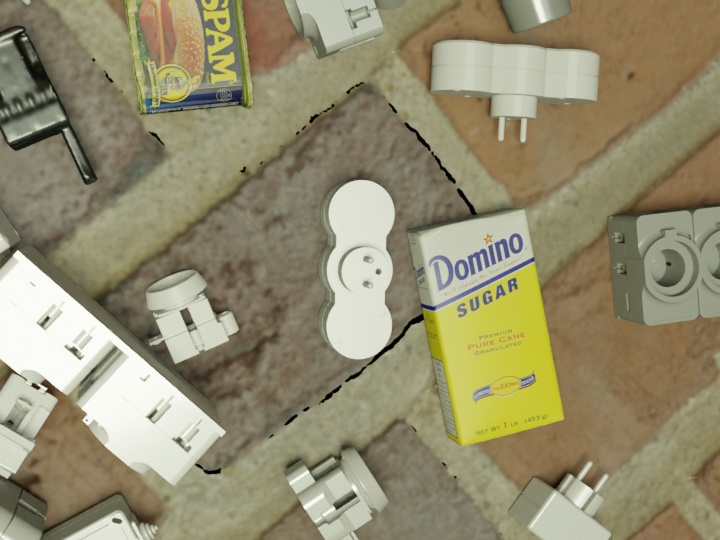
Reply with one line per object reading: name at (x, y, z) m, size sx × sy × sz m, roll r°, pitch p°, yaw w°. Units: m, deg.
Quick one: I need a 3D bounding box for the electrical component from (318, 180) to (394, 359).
electrical component at (0.000, 0.000, 0.829) m, size 0.052 × 0.074 × 0.138 m, roll 0°, pitch 94°, yaw -13°

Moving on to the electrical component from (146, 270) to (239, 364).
electrical component at (-0.133, 0.033, 0.816) m, size 0.066 × 0.048 × 0.055 m, roll -24°, pitch 106°, yaw -10°

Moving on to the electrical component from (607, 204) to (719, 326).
electrical component at (0.293, -0.009, 0.901) m, size 0.150 × 0.062 × 0.089 m, roll -7°, pitch 95°, yaw -12°

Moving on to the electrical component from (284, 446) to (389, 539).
electrical component at (-0.015, 0.176, 0.847) m, size 0.057 × 0.058 × 0.078 m, roll -33°, pitch 100°, yaw -6°

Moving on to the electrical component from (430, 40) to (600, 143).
electrical component at (0.123, -0.139, 0.859) m, size 0.138 × 0.052 × 0.073 m, roll 2°, pitch 93°, yaw -13°

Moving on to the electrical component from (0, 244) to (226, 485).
electrical component at (-0.191, 0.068, 0.774) m, size 0.186 × 0.105 × 0.060 m, roll 43°, pitch 84°, yaw -12°

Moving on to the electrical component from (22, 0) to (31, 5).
electrical component at (-0.256, -0.225, 0.769) m, size 0.083 × 0.047 × 0.075 m, roll -44°, pitch 102°, yaw -7°

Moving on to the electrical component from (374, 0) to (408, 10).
electrical component at (0.021, -0.226, 0.820) m, size 0.040 × 0.078 × 0.040 m, roll 0°, pitch 89°, yaw 1°

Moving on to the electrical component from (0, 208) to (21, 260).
electrical component at (-0.297, -0.047, 0.756) m, size 0.057 × 0.078 × 0.113 m, roll -33°, pitch 100°, yaw -6°

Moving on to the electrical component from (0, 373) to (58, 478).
electrical component at (-0.254, 0.112, 0.782) m, size 0.042 × 0.081 × 0.063 m, roll 35°, pitch 63°, yaw -13°

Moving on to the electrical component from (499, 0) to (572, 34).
electrical component at (0.138, -0.219, 0.856) m, size 0.055 × 0.055 × 0.047 m, roll -23°, pitch 102°, yaw -10°

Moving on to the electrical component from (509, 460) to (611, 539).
electrical component at (0.177, 0.195, 0.897) m, size 0.066 × 0.047 × 0.076 m, roll 38°, pitch 85°, yaw -12°

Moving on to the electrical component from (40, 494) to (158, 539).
electrical component at (-0.196, 0.213, 0.806) m, size 0.096 × 0.061 × 0.061 m, roll -28°, pitch 99°, yaw -10°

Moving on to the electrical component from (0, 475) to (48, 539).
electrical component at (-0.266, 0.184, 0.770) m, size 0.059 × 0.095 × 0.053 m, roll 37°, pitch 85°, yaw -12°

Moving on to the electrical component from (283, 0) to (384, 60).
electrical component at (-0.027, -0.211, 0.820) m, size 0.056 × 0.050 × 0.089 m, roll -22°, pitch 99°, yaw -9°
